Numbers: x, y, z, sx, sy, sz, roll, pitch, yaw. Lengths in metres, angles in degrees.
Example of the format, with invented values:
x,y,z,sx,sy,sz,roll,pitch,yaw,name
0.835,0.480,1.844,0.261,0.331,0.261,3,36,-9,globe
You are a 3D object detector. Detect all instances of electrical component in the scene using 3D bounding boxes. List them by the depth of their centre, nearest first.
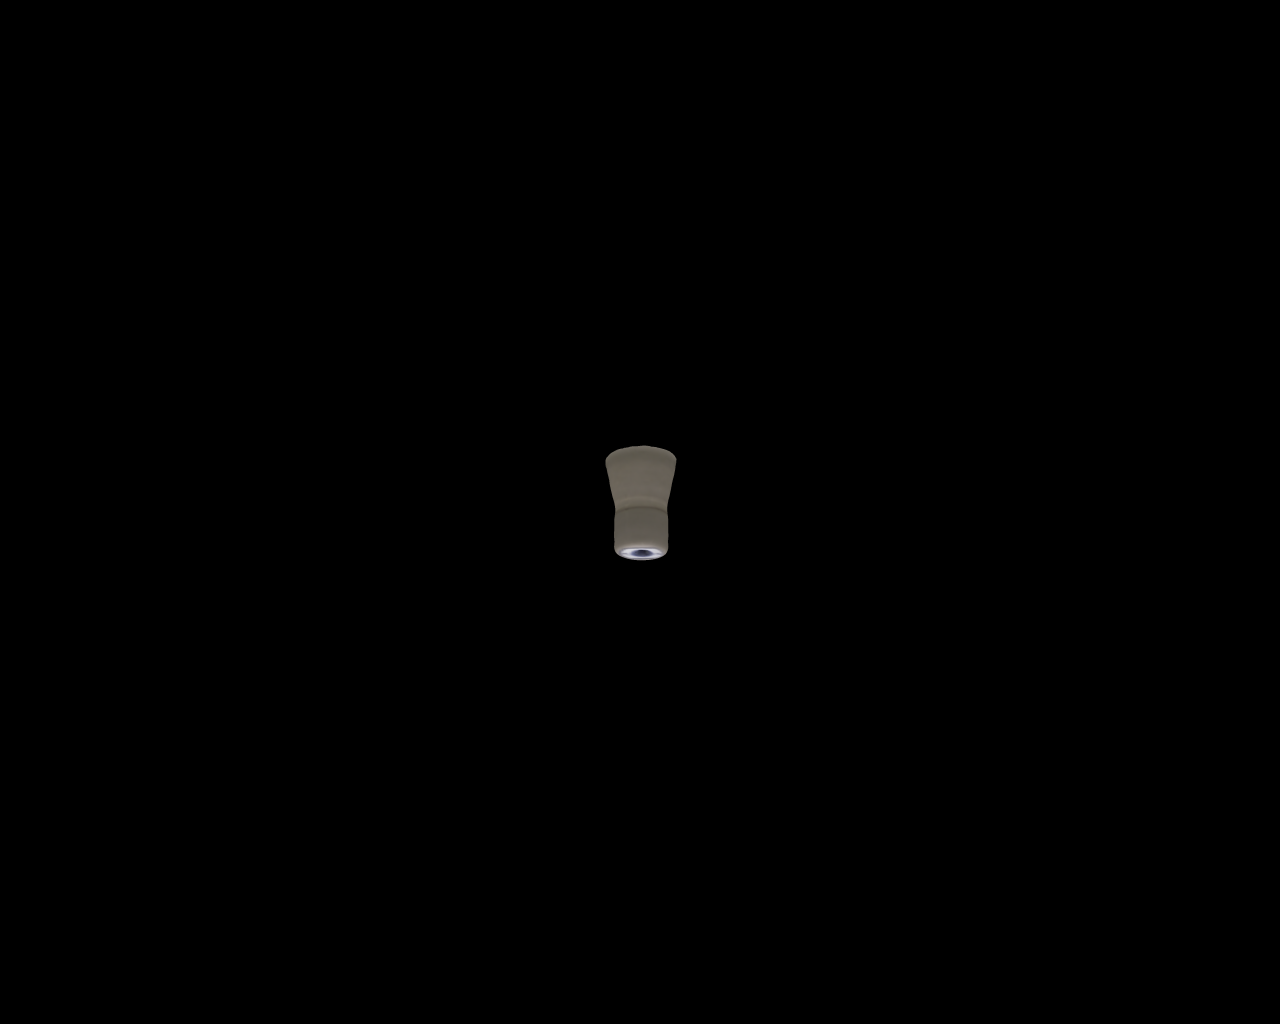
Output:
x,y,z,sx,sy,sz,roll,pitch,yaw,name
0.001,-0.003,0.650,0.044,0.065,0.044,0,-19,0,electrical component
